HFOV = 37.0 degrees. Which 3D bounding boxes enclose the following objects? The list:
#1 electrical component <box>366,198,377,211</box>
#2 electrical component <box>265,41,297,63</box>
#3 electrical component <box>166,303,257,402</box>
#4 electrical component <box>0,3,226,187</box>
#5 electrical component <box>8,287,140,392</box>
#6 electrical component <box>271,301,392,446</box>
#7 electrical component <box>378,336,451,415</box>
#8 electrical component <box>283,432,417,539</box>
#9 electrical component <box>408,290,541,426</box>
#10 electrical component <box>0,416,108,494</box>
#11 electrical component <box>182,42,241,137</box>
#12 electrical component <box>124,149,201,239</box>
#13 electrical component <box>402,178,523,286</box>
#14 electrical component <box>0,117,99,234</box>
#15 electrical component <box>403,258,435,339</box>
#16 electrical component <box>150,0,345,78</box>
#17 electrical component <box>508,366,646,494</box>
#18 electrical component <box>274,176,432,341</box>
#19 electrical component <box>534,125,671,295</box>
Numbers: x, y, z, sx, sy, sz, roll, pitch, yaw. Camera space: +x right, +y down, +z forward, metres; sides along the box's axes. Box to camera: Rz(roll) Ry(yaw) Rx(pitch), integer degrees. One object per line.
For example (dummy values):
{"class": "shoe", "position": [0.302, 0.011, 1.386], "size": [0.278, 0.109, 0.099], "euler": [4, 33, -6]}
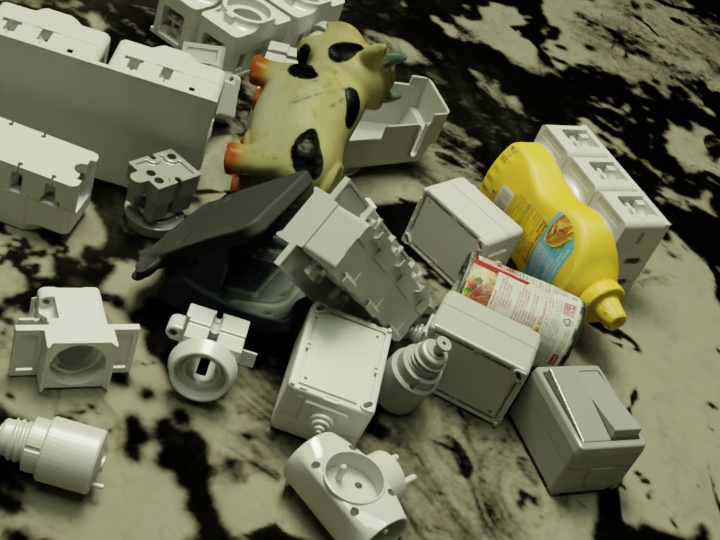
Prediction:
{"class": "electrical component", "position": [-0.005, -0.031, 0.910], "size": [0.066, 0.048, 0.055], "euler": [0, 35, -27]}
{"class": "electrical component", "position": [-0.068, -0.199, 1.080], "size": [0.055, 0.048, 0.066], "euler": [12, 38, -2]}
{"class": "electrical component", "position": [-0.106, 0.059, 0.749], "size": [0.066, 0.048, 0.055], "euler": [18, 30, -6]}
{"class": "electrical component", "position": [-0.214, -0.137, 0.881], "size": [0.186, 0.105, 0.060], "euler": [17, 38, -8]}
{"class": "electrical component", "position": [-0.194, 0.044, 0.724], "size": [0.081, 0.042, 0.063], "euler": [2, 41, -27]}
{"class": "electrical component", "position": [-0.022, 0.082, 0.755], "size": [0.062, 0.061, 0.096], "euler": [21, 44, -6]}
{"class": "electrical component", "position": [0.040, 0.074, 0.784], "size": [0.040, 0.078, 0.040], "euler": [20, 46, -22]}
{"class": "electrical component", "position": [0.003, 0.142, 0.704], "size": [0.079, 0.044, 0.077], "euler": [-18, 53, -40]}
{"class": "electrical component", "position": [0.082, 0.062, 0.827], "size": [0.096, 0.061, 0.061], "euler": [27, 37, 5]}
{"class": "electrical component", "position": [-0.190, 0.108, 0.651], "size": [0.078, 0.040, 0.040], "euler": [17, 38, -7]}
{"class": "electrical component", "position": [-0.142, -0.162, 0.976], "size": [0.042, 0.081, 0.064], "euler": [12, 5, 21]}
{"class": "electrical component", "position": [-0.160, -0.059, 0.855], "size": [0.048, 0.055, 0.066], "euler": [40, 41, 21]}
{"class": "electrical component", "position": [0.096, -0.028, 0.942], "size": [0.061, 0.061, 0.096], "euler": [-20, 54, -41]}
{"class": "electrical component", "position": [-0.254, -0.069, 0.820], "size": [0.089, 0.055, 0.050], "euler": [21, 37, -3]}
{"class": "electrical component", "position": [0.033, 0.022, 0.864], "size": [0.045, 0.045, 0.055], "euler": [3, 42, -24]}
{"class": "electrical component", "position": [-0.113, -0.272, 1.133], "size": [0.105, 0.060, 0.186], "euler": [36, 39, 17]}
{"class": "electrical component", "position": [0.160, 0.111, 0.807], "size": [0.062, 0.061, 0.096], "euler": [1, 42, -26]}
{"class": "electrical component", "position": [0.000, 0.000, 0.783], "size": [0.063, 0.121, 0.078], "euler": [33, 80, 37]}
{"class": "electrical component", "position": [0.208, -0.058, 1.012], "size": [0.062, 0.089, 0.150], "euler": [-2, 44, -29]}
